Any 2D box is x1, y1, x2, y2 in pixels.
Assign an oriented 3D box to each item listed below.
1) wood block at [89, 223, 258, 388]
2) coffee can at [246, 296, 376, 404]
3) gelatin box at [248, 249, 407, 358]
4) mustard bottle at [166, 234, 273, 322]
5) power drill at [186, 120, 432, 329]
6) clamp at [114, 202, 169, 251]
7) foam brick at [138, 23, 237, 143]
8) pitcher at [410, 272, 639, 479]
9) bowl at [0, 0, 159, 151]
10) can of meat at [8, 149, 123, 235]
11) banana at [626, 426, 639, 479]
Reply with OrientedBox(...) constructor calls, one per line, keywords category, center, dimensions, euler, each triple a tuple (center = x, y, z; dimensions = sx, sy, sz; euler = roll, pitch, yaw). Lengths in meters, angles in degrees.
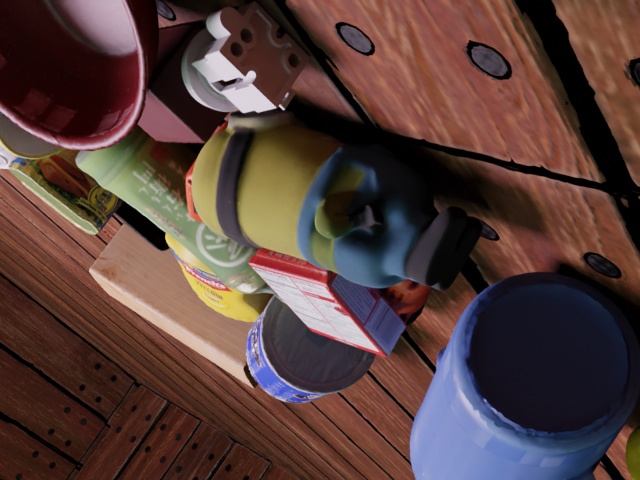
OrientedBox(category="wood block", center=(-0.136, 0.064, 1.170), dimensions=(0.206, 0.090, 0.090), euler=(30, 164, 16))
OrientedBox(category="coffee can", center=(-0.011, 0.093, 0.970), dimensions=(0.103, 0.102, 0.140), euler=(35, 165, -1))
OrientedBox(category="gelatin box", center=(0.006, 0.035, 0.703), dimensions=(0.073, 0.030, 0.089), euler=(14, 153, 44))
OrientedBox(category="mustard bottle", center=(-0.097, 0.017, 1.006), dimensions=(0.096, 0.058, 0.191), euler=(31, 164, 16))
OrientedBox(category="power drill", center=(-0.005, 0.001, 0.772), dimensions=(0.187, 0.057, 0.184), euler=(31, 160, 5))
OrientedBox(category="clamp", center=(-0.236, -0.065, 1.090), dimensions=(0.210, 0.036, 0.164), euler=(32, 165, 16))
OrientedBox(category="foam brick", center=(-0.089, -0.096, 0.661), dimensions=(0.051, 0.053, 0.078), euler=(43, 164, -28))
OrientedBox(category="pitcher", center=(0.136, 0.121, 0.695), dimensions=(0.149, 0.145, 0.243), euler=(18, 159, 10))
OrientedBox(category="bowl", center=(-0.145, -0.132, 0.597), dimensions=(0.162, 0.055, 0.162), euler=(21, 134, 24))
OrientedBox(category="can of meat", center=(-0.213, -0.066, 0.951), dimensions=(0.102, 0.084, 0.058), euler=(41, 164, -21))
OrientedBox(category="banana", center=(0.252, 0.166, 0.761), dimensions=(0.070, 0.037, 0.197), euler=(27, 163, 26))
